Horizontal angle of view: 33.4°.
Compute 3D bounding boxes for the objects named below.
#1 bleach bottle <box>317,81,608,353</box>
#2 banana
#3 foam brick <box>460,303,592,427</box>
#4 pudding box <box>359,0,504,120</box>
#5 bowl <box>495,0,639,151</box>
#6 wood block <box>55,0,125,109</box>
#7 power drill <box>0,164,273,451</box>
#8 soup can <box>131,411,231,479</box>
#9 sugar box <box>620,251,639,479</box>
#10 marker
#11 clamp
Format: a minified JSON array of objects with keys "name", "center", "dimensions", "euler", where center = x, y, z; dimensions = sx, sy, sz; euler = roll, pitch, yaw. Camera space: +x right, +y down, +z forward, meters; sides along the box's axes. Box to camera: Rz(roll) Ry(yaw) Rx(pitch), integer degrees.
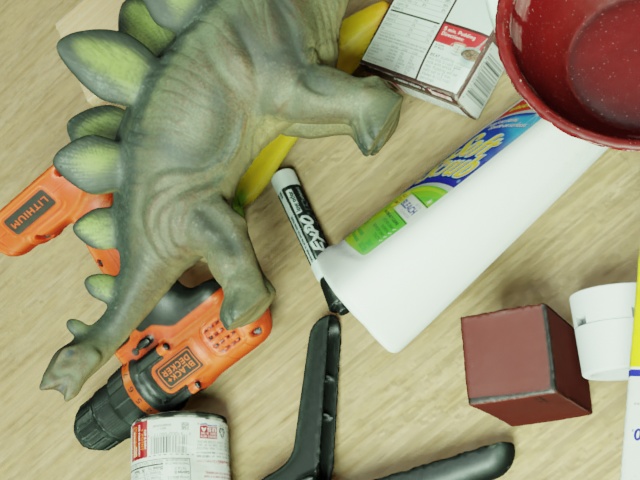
[{"name":"bleach bottle","center":[0.114,-0.041,0.661],"dimensions":[0.251,0.068,0.102],"euler":[-42,13,2]},{"name":"banana","center":[-0.016,-0.092,0.766],"dimensions":[0.070,0.037,0.197],"euler":[16,68,51]},{"name":"foam brick","center":[0.120,0.074,0.617],"dimensions":[0.053,0.078,0.051],"euler":[-13,66,24]},{"name":"pudding box","center":[0.092,-0.150,0.735],"dimensions":[0.090,0.039,0.113],"euler":[27,86,35]},{"name":"bowl","center":[0.179,-0.111,0.580],"dimensions":[0.162,0.055,0.162],"euler":[-5,68,13]},{"name":"wood block","center":[-0.089,-0.181,0.820],"dimensions":[0.206,0.090,0.091],"euler":[-36,59,15]},{"name":"power drill","center":[-0.150,0.043,0.750],"dimensions":[0.185,0.057,0.187],"euler":[-37,96,21]},{"name":"soup can","center":[-0.094,0.171,0.714],"dimensions":[0.069,0.068,0.102],"euler":[-14,66,26]},{"name":"sugar box","center":[0.202,0.055,0.564],"dimensions":[0.048,0.093,0.176],"euler":[-1,72,44]},{"name":"marker","center":[-0.005,0.001,0.750],"dimensions":[0.020,0.020,0.121],"euler":[-34,59,16]},{"name":"clamp","center":[0.011,0.166,0.664],"dimensions":[0.165,0.036,0.210],"euler":[26,79,34]}]
